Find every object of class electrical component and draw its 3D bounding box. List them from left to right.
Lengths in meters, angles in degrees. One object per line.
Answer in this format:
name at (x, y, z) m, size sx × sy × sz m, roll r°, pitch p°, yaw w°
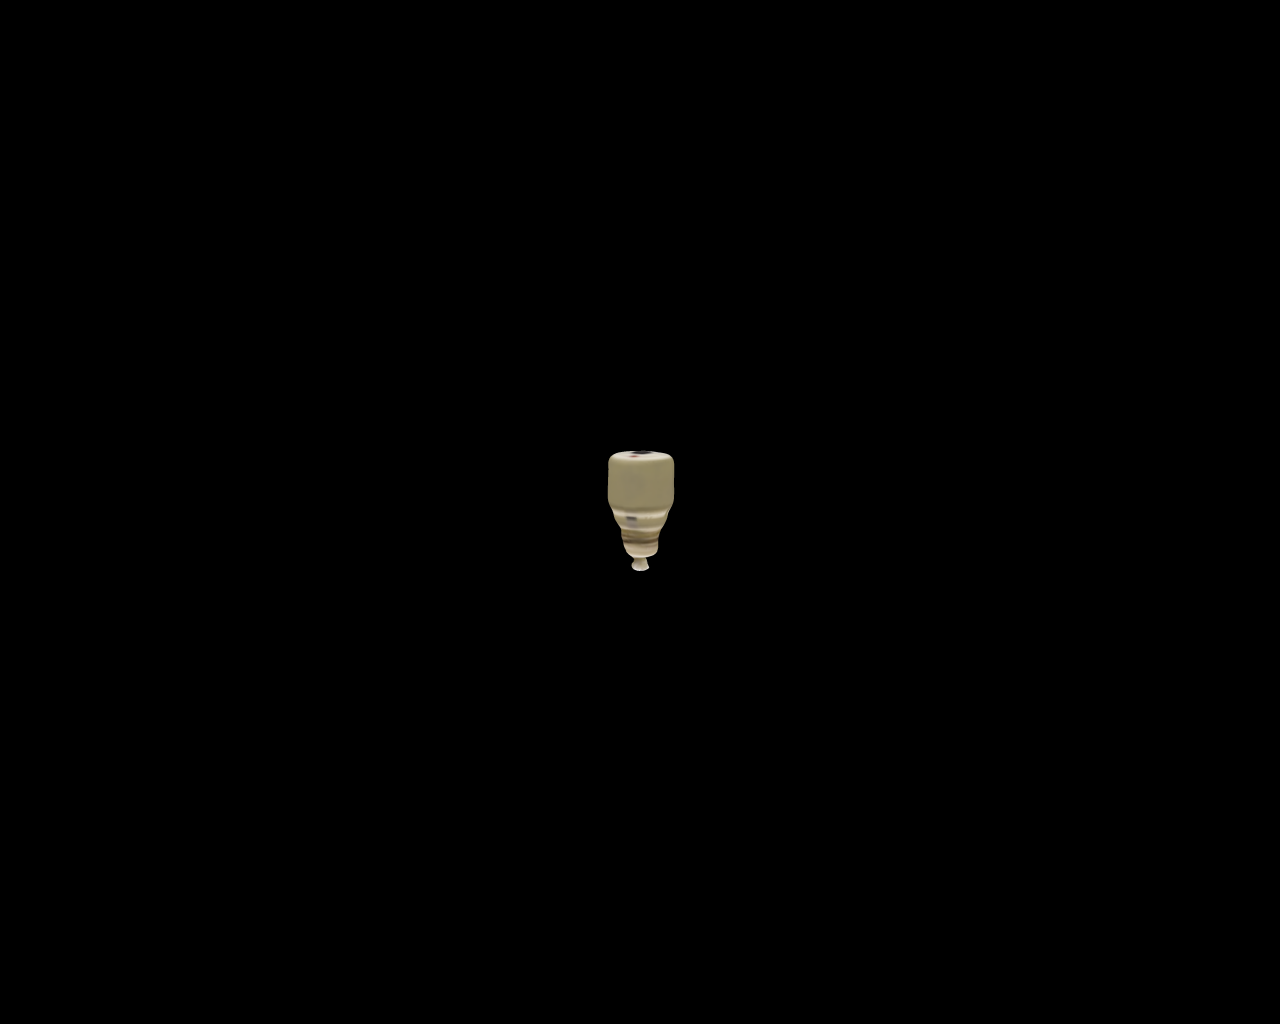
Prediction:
electrical component at (0.001, -0.003, 0.650) m, size 0.040 × 0.078 × 0.040 m, roll 0°, pitch 11°, yaw 0°
